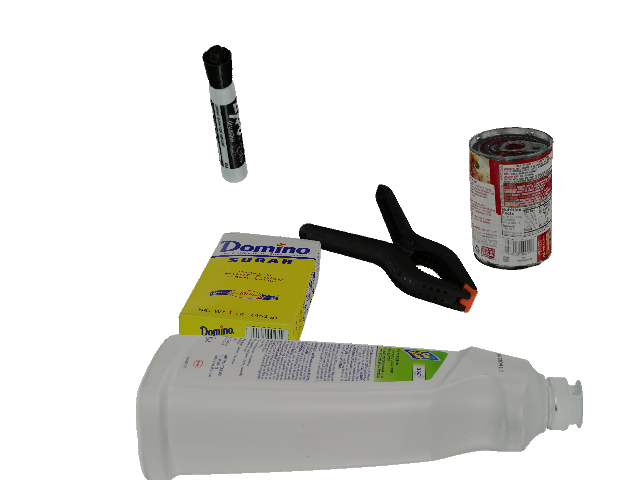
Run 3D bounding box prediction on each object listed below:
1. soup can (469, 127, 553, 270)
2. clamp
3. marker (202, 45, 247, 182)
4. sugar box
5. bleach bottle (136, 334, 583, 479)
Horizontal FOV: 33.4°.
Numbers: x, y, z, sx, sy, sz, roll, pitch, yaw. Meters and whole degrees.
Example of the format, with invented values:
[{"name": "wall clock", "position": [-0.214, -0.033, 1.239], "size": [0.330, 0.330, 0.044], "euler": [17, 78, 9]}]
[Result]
[{"name": "soup can", "position": [0.159, -0.035, 0.887], "size": [0.068, 0.102, 0.068], "euler": [-5, 25, 2]}, {"name": "clamp", "position": [0.088, 0.017, 1.244], "size": [0.164, 0.036, 0.210], "euler": [-22, 52, -39]}, {"name": "marker", "position": [-0.065, -0.086, 0.731], "size": [0.020, 0.020, 0.121], "euler": [0, -38, 3]}, {"name": "sugar box", "position": [-0.055, 0.045, 0.901], "size": [0.093, 0.048, 0.176], "euler": [6, 25, 4]}, {"name": "bleach bottle", "position": [0.026, 0.097, 0.627], "size": [0.251, 0.068, 0.102], "euler": [0, 19, 5]}]
